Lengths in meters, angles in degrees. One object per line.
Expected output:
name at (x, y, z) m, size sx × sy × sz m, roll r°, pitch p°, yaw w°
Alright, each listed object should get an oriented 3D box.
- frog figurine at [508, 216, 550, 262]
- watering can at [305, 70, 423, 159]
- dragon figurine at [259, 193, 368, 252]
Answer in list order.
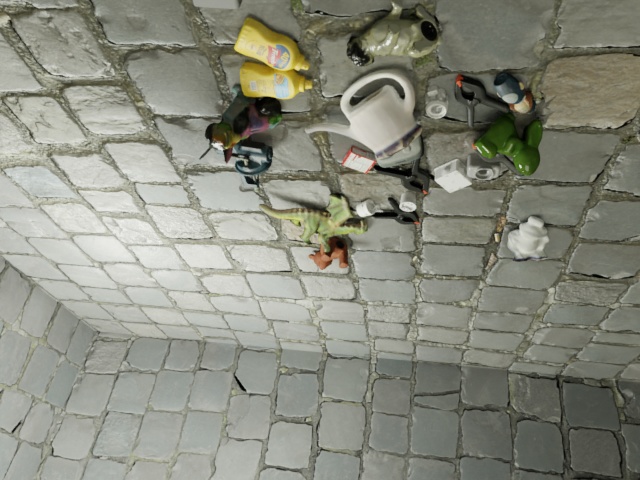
frog figurine at (0.730, -0.014, 1.802) m, size 0.137 × 0.124 × 0.157 m, roll 3°, pitch 112°, yaw 26°
watering can at (0.131, -0.319, 1.420) m, size 0.343 × 0.106 × 0.223 m, roll -28°, pitch 105°, yaw 40°
dragon figurine at (0.006, -0.095, 1.882) m, size 0.407 × 0.125 × 0.239 m, roll 27°, pitch 127°, yaw -28°
